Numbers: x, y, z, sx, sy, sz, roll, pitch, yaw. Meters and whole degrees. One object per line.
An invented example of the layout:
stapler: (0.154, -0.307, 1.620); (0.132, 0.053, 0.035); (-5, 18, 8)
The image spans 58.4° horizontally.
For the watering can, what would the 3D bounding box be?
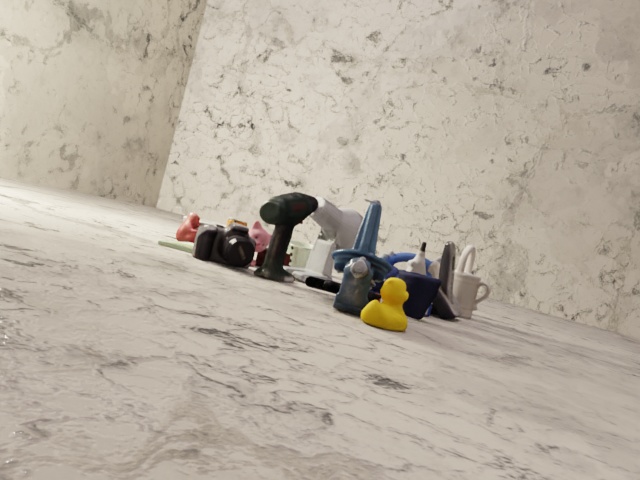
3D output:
watering can: (0.378, 0.106, 1.560); (0.172, 0.194, 0.101); (14, 1, 9)

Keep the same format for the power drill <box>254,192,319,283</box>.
power drill: (-0.077, -0.012, 1.307); (0.075, 0.208, 0.230); (15, 1, 20)

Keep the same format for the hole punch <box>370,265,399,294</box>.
hole punch: (0.149, 0.101, 1.541); (0.108, 0.091, 0.101); (15, 1, 29)

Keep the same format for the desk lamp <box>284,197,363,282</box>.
desk lamp: (0.013, 0.005, 1.464); (0.117, 0.213, 0.204); (15, 1, 39)

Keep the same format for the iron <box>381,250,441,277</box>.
iron: (0.244, 0.097, 1.684); (0.259, 0.141, 0.118); (14, 1, -22)

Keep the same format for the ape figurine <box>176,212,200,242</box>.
ape figurine: (-0.372, -0.034, 1.655); (0.076, 0.092, 0.077); (14, 1, -16)

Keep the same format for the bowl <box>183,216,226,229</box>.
bowl: (-0.344, -0.019, 1.758); (0.167, 0.075, 0.167); (14, 1, 0)

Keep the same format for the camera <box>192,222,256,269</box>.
camera: (-0.208, 0.010, 1.320); (0.143, 0.101, 0.136); (14, 1, -22)

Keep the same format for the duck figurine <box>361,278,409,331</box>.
duck figurine: (0.118, 0.106, 0.980); (0.077, 0.086, 0.105); (15, 1, 38)

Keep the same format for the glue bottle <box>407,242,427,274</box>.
glue bottle: (0.269, 0.089, 1.600); (0.078, 0.173, 0.037); (14, 1, -18)

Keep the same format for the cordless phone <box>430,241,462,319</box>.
cordless phone: (0.317, 0.098, 1.407); (0.094, 0.185, 0.148); (15, 1, 20)

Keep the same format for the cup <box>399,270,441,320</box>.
cup: (0.207, 0.120, 1.227); (0.091, 0.095, 0.118); (15, 1, 21)

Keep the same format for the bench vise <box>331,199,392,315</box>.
bench vise: (0.093, 0.029, 1.086); (0.122, 0.220, 0.207); (14, 1, -13)

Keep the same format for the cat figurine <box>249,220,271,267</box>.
cat figurine: (-0.186, 0.004, 1.478); (0.128, 0.118, 0.067); (14, 1, -2)
